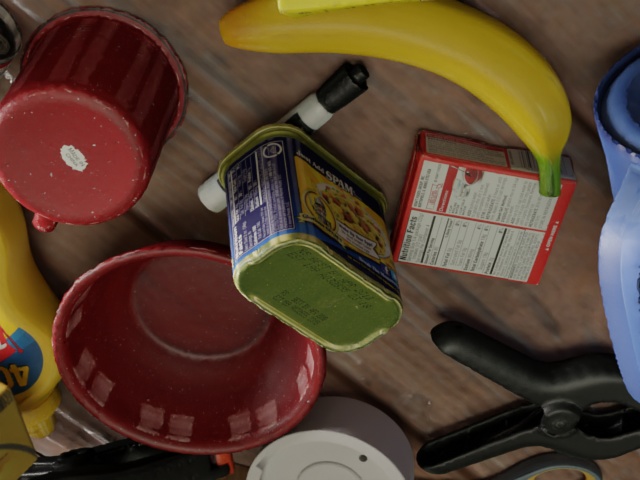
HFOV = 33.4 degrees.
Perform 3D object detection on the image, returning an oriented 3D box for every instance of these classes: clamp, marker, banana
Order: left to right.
[{"bbox_3d":[-0.163,0.157,0.702,0.209,0.165,0.036,-11,95,-12],"label":"clamp"},{"bbox_3d":[-0.020,-0.056,0.583,0.121,0.020,0.020,-37,115,26],"label":"marker"},{"bbox_3d":[0.050,-0.090,0.534,0.197,0.037,0.069,25,95,-6],"label":"banana"},{"bbox_3d":[0.142,0.096,0.665,0.171,0.039,0.120,-6,130,4],"label":"clamp"}]

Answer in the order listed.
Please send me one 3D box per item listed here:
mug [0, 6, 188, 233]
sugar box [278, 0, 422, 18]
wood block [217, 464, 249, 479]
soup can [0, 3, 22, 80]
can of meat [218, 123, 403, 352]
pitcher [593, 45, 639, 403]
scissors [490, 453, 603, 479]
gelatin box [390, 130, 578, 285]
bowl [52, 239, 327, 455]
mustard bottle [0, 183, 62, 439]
[{"bbox_3d":[-0.126,-0.053,0.556,0.093,0.081,0.117,26,123,-13],"label":"mug"},{"bbox_3d":[0.065,-0.155,0.475,0.176,0.048,0.093,-5,101,10],"label":"sugar box"},{"bbox_3d":[-0.061,0.254,0.690,0.090,0.206,0.090,19,124,-8],"label":"wood block"},{"bbox_3d":[-0.207,-0.079,0.553,0.068,0.068,0.102,31,122,-17],"label":"soup can"},{"bbox_3d":[-0.004,0.001,0.568,0.058,0.084,0.102,-35,131,25],"label":"can of meat"},{"bbox_3d":[0.215,0.023,0.548,0.149,0.145,0.243,-12,126,10],"label":"pitcher"},{"bbox_3d":[0.103,0.165,0.730,0.201,0.016,0.096,19,123,-9],"label":"scissors"},{"bbox_3d":[0.089,-0.017,0.596,0.089,0.030,0.073,10,126,-3],"label":"gelatin box"},{"bbox_3d":[-0.075,0.055,0.643,0.162,0.055,0.162,2,125,3],"label":"bowl"},{"bbox_3d":[-0.202,0.047,0.646,0.096,0.058,0.191,-5,125,16],"label":"mustard bottle"}]
